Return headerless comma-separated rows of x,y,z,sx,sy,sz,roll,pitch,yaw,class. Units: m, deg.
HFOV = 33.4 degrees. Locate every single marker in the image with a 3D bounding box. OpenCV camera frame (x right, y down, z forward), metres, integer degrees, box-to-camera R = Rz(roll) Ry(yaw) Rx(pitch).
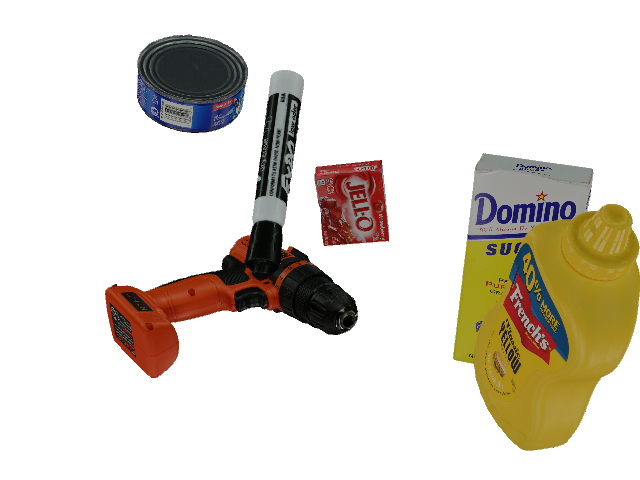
-0.024,-0.036,0.568,0.020,0.121,0.020,5,-25,2,marker

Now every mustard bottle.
0.146,0.044,0.645,0.058,0.096,0.192,-5,-36,-13,mustard bottle

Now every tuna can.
-0.101,-0.123,0.838,0.086,0.086,0.034,6,-46,-6,tuna can

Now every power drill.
-0.082,0.060,0.950,0.187,0.057,0.185,-17,25,-28,power drill

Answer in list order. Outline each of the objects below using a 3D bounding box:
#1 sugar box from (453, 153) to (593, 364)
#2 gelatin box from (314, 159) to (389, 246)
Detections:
0.166,0.022,0.884,0.093,0.176,0.048,9,25,15,sugar box
0.035,-0.040,1.157,0.073,0.089,0.030,-4,29,5,gelatin box
